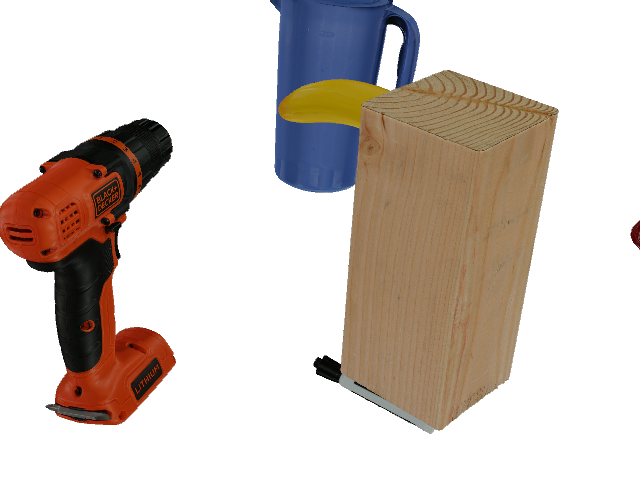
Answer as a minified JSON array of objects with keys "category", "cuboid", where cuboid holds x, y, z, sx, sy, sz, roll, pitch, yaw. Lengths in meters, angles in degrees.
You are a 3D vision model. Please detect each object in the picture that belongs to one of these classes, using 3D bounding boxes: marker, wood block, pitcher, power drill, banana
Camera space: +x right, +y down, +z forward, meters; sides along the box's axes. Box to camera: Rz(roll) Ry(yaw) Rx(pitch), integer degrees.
[{"category":"marker","cuboid":[0.047,0.134,0.937,0.121,0.020,0.020,26,8,17]},{"category":"wood block","cuboid":[0.080,0.007,0.701,0.091,0.206,0.090,27,38,34]},{"category":"pitcher","cuboid":[0.017,-0.184,1.288,0.144,0.243,0.149,-7,28,-26]},{"category":"power drill","cuboid":[-0.150,0.020,0.757,0.057,0.188,0.184,4,25,22]},{"category":"banana","cuboid":[0.040,-0.095,0.881,0.198,0.070,0.037,35,23,33]}]

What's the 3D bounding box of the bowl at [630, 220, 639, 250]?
[{"category":"bowl","cuboid":[0.406,0.019,1.115,0.162,0.055,0.162,-3,23,1]}]
